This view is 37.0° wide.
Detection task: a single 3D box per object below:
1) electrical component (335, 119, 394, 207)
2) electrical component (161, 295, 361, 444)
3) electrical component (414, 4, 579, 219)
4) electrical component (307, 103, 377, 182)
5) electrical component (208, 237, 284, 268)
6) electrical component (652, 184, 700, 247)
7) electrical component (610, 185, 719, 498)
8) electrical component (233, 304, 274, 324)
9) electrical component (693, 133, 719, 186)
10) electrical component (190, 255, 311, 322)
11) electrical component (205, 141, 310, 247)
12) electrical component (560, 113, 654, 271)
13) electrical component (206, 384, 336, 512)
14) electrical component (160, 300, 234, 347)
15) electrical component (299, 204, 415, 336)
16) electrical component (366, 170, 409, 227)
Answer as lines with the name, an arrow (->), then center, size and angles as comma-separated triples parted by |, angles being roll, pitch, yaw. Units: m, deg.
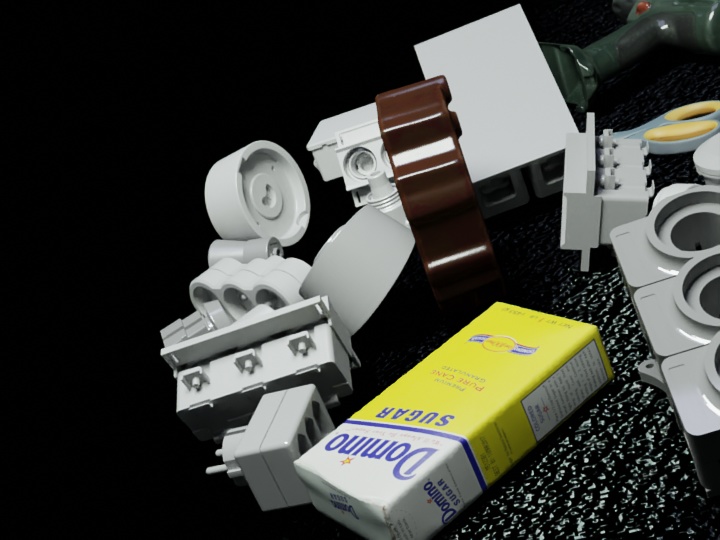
electrical component -> 0.045, -0.119, 1.090 | 0.121, 0.078, 0.063 | -16, 1, 18
electrical component -> -0.069, 0.073, 0.764 | 0.121, 0.078, 0.063 | -19, 44, 11
electrical component -> 0.127, -0.143, 0.976 | 0.105, 0.060, 0.186 | -20, 51, 8
electrical component -> -0.005, -0.146, 1.222 | 0.100, 0.048, 0.099 | -16, 23, 17
electrical component -> -0.106, -0.011, 1.026 | 0.065, 0.044, 0.044 | -8, 26, 23
electrical component -> 0.237, -0.037, 0.744 | 0.045, 0.045, 0.055 | -37, 25, -30
electrical component -> 0.195, 0.028, 0.555 | 0.089, 0.061, 0.150 | -19, 41, 11
electrical component -> -0.091, 0.060, 0.848 | 0.078, 0.040, 0.040 | -37, 26, -30
electrical component -> 0.284, -0.072, 0.769 | 0.080, 0.051, 0.080 | -20, 22, 8
electrical component -> -0.078, 0.012, 0.928 | 0.138, 0.052, 0.074 | 1, 32, 45
electrical component -> -0.108, -0.069, 1.078 | 0.060, 0.108, 0.108 | -14, 23, 36
electrical component -> 0.186, -0.061, 0.813 | 0.063, 0.078, 0.121 | 3, 28, 10
electrical component -> -0.062, 0.116, 0.684 | 0.077, 0.047, 0.065 | -15, 23, 20
electrical component -> -0.130, 0.057, 0.889 | 0.055, 0.048, 0.066 | -33, 23, -5
electrical component -> 0.000, 0.000, 0.835 | 0.099, 0.064, 0.099 | -51, -6, -7
electrical component -> 0.025, -0.060, 0.980 | 0.048, 0.062, 0.048 | -20, 22, 9
